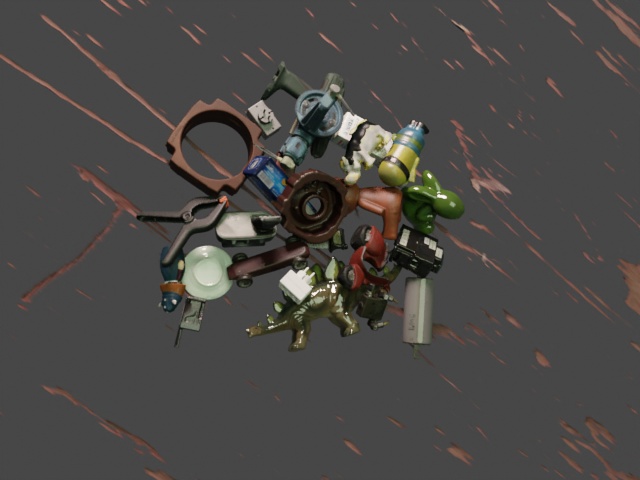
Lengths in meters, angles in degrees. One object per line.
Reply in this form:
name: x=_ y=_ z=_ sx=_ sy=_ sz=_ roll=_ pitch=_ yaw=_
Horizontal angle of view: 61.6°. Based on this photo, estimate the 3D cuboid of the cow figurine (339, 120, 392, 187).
cow figurine: x=0.095 y=-0.216 z=1.329 sx=0.098 sy=0.068 sz=0.167 roll=38 pitch=77 yaw=-3

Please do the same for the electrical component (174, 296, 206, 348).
electrical component: x=-0.298 y=0.189 z=1.230 sx=0.048 sy=0.075 sz=0.119 roll=13 pitch=75 yaw=-14

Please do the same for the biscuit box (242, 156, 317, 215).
biscuit box: x=-0.095 y=-0.115 z=1.295 sx=0.059 sy=0.063 sz=0.202 roll=-53 pitch=126 yaw=-15

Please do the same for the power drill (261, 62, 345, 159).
power drill: x=-0.044 y=-0.347 z=1.380 sx=0.207 sy=0.086 sz=0.232 roll=25 pitch=76 yaw=-7

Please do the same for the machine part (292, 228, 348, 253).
machine part: x=-0.003 y=-0.004 z=1.350 sx=0.139 sy=0.039 sz=0.084 roll=0 pitch=48 yaw=-10

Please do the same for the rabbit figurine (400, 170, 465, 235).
rabbit figurine: x=0.294 y=-0.102 z=1.375 sx=0.121 sy=0.170 sz=0.159 roll=-49 pitch=115 yaw=-19

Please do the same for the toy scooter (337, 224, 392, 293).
toy scooter: x=0.126 y=0.058 z=1.303 sx=0.135 sy=0.075 sz=0.184 roll=30 pitch=61 yaw=-12

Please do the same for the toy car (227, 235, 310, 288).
toy car: x=-0.121 y=0.054 z=1.282 sx=0.202 sy=0.053 sz=0.089 roll=-20 pitch=51 yaw=-2

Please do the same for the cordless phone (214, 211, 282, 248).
cordless phone: x=-0.166 y=-0.032 z=1.243 sx=0.147 sy=0.184 sz=0.088 roll=-2 pitch=87 yaw=-17

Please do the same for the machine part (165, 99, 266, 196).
machine part: x=-0.251 y=-0.217 z=1.297 sx=0.201 sy=0.087 sz=0.201 roll=35 pitch=76 yaw=-8

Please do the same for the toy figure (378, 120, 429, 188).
toy figure: x=0.207 y=-0.216 z=1.346 sx=0.089 sy=0.082 sz=0.180 roll=29 pitch=84 yaw=-33

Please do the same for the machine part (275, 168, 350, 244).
machine part: x=-0.018 y=-0.081 z=1.272 sx=0.179 sy=0.056 sz=0.179 roll=-9 pitch=113 yaw=-21

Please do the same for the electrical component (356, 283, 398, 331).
electrical component: x=0.132 y=0.159 z=1.261 sx=0.078 sy=0.045 sz=0.102 roll=20 pitch=98 yaw=-30

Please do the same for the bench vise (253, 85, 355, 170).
bench vise: x=-0.019 y=-0.272 z=1.239 sx=0.129 sy=0.240 sz=0.223 roll=44 pitch=65 yaw=-4

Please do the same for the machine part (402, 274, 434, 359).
machine part: x=0.254 y=0.183 z=1.387 sx=0.079 sy=0.079 sz=0.243 roll=8 pitch=80 yaw=-15

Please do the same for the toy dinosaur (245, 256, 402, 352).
toy dinosaur: x=0.033 y=0.144 z=1.318 sx=0.471 sy=0.105 sz=0.198 roll=-14 pitch=82 yaw=-26

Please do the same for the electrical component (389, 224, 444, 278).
electrical component: x=0.253 y=0.032 z=1.383 sx=0.134 sy=0.058 sz=0.115 roll=26 pitch=41 yaw=3

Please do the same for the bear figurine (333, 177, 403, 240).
bear figurine: x=0.111 y=-0.087 z=1.379 sx=0.196 sy=0.131 sz=0.120 roll=5 pitch=35 yaw=10

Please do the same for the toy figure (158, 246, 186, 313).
toy figure: x=-0.339 y=0.090 z=1.238 sx=0.058 sy=0.064 sz=0.154 roll=3 pitch=80 yaw=-29
